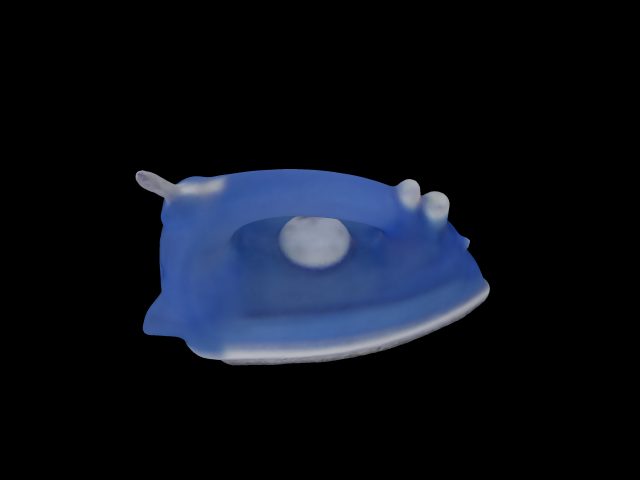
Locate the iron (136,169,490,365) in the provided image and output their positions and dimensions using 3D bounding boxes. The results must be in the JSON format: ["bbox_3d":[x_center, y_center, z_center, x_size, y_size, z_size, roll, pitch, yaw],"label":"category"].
[{"bbox_3d":[0.004,0.001,0.400,0.258,0.141,0.118,-2,50,-2],"label":"iron"}]
